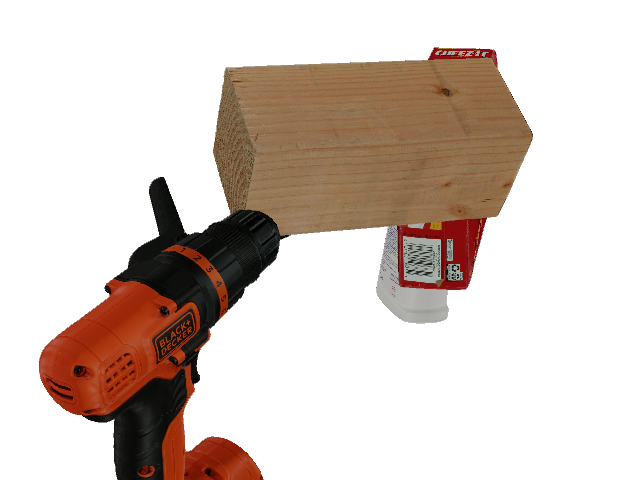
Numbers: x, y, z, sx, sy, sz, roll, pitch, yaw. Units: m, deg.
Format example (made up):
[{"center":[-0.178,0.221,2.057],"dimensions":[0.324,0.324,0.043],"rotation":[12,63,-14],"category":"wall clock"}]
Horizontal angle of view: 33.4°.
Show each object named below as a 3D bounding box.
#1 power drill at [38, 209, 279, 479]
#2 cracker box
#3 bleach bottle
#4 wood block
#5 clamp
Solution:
[{"center":[-0.081,0.091,0.649],"dimensions":[0.057,0.188,0.184],"rotation":[17,37,33],"category":"power drill"},{"center":[0.124,-0.074,1.003],"dimensions":[0.072,0.164,0.213],"rotation":[4,27,15],"category":"cracker box"},{"center":[0.121,-0.038,1.233],"dimensions":[0.068,0.251,0.103],"rotation":[-1,22,-22],"category":"bleach bottle"},{"center":[0.035,-0.070,0.780],"dimensions":[0.205,0.091,0.090],"rotation":[-5,-39,-18],"category":"wood block"},{"center":[-0.139,0.008,1.071],"dimensions":[0.165,0.036,0.209],"rotation":[19,39,17],"category":"clamp"}]
